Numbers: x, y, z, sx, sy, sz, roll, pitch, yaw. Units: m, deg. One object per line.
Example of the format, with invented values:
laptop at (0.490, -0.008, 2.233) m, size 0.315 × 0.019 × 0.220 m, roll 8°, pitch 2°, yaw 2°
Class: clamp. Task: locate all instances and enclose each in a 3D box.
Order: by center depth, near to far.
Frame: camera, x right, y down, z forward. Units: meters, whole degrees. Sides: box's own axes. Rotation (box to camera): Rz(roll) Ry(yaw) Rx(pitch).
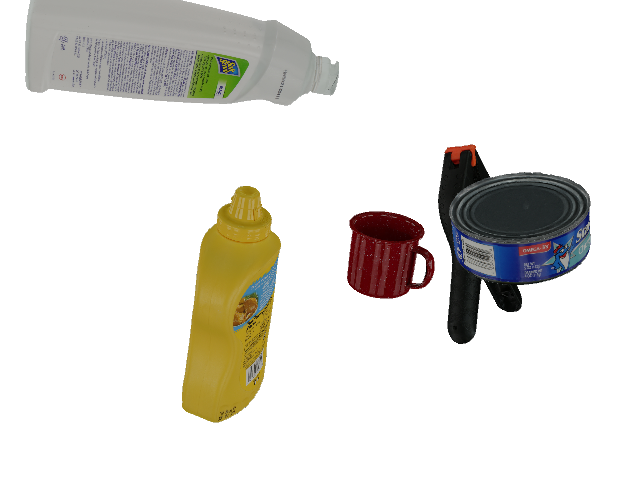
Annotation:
clamp at (0.132, 0.005, 0.942) m, size 0.039 × 0.171 × 0.120 m, roll -10°, pitch 15°, yaw 30°

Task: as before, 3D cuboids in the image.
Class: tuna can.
tuna can at (0.124, -0.008, 0.664) m, size 0.086 × 0.034 × 0.086 m, roll -8°, pitch 30°, yaw 4°

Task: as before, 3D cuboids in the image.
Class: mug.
mug at (0.087, 0.023, 1.313) m, size 0.117 × 0.081 × 0.093 m, roll 19°, pitch 27°, yaw 26°

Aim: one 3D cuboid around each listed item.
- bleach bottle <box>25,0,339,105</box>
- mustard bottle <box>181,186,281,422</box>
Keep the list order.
bleach bottle at (-0.111, -0.151, 0.881) m, size 0.250 × 0.068 × 0.103 m, roll 9°, pitch -31°, yaw -10°
mustard bottle at (-0.067, 0.044, 0.840) m, size 0.058 × 0.192 × 0.096 m, roll 20°, pitch 33°, yaw 16°
